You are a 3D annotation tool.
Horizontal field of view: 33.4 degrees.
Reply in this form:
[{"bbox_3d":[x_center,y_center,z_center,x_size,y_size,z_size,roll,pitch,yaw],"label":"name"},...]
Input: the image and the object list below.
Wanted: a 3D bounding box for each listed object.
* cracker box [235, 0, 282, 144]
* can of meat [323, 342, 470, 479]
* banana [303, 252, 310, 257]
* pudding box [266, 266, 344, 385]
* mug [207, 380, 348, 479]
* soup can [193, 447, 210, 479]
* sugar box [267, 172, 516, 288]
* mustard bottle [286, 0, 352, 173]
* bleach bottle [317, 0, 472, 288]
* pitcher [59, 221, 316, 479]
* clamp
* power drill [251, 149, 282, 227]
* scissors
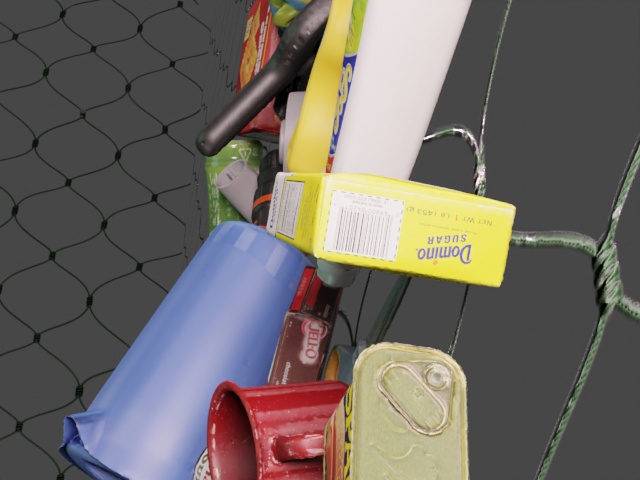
[{"bbox_3d":[-0.045,-0.194,1.184,0.214,0.072,0.164,-160,79,-79],"label":"cracker box"},{"bbox_3d":[0.034,0.115,0.533,0.084,0.057,0.102,111,164,-57],"label":"can of meat"},{"bbox_3d":[-0.002,-0.017,0.893,0.198,0.037,0.069,-176,96,-80],"label":"banana"},{"bbox_3d":[-0.013,0.088,0.814,0.090,0.039,0.114,-67,-7,-67],"label":"pudding box"},{"bbox_3d":[-0.014,0.130,0.668,0.117,0.081,0.093,146,119,-61],"label":"mug"},{"bbox_3d":[-0.042,0.185,0.766,0.102,0.068,0.068,20,101,60],"label":"soup can"},{"bbox_3d":[0.029,-0.009,0.570,0.176,0.093,0.048,-173,93,-80],"label":"sugar box"},{"bbox_3d":[0.029,-0.138,0.751,0.096,0.058,0.192,-46,-24,-57],"label":"mustard bottle"},{"bbox_3d":[0.036,-0.074,0.675,0.102,0.068,0.251,-93,14,-57],"label":"bleach bottle"},{"bbox_3d":[-0.091,0.114,0.893,0.242,0.145,0.149,-60,-10,-22],"label":"pitcher"},{"bbox_3d":[-0.017,-0.166,0.971,0.210,0.036,0.164,-49,-7,24],"label":"clamp"},{"bbox_3d":[-0.061,0.022,1.120,0.188,0.057,0.184,112,163,-51],"label":"power drill"},{"bbox_3d":[0.027,0.070,0.717,0.096,0.016,0.202,-95,18,-54],"label":"scissors"}]
